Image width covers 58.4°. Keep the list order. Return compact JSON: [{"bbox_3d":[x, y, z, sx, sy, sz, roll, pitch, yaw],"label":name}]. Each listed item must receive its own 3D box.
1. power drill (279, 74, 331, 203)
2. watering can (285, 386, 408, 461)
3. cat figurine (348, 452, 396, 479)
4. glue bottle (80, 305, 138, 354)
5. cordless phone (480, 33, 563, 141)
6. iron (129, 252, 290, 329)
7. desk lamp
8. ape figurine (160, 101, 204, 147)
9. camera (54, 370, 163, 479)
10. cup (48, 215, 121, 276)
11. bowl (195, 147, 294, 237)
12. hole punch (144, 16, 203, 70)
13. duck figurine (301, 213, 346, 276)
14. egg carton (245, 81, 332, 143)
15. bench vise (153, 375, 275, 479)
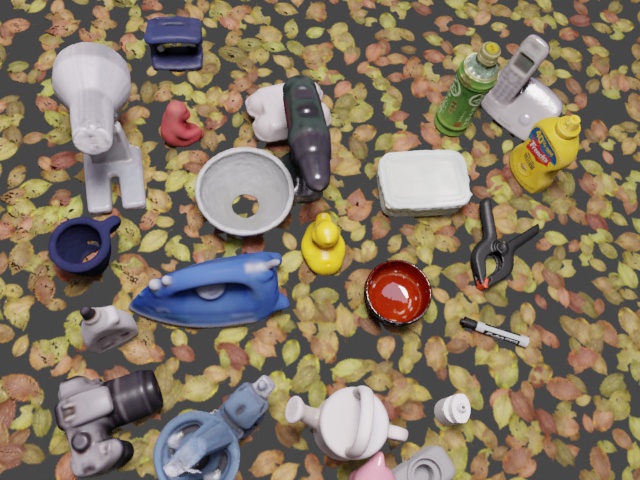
[{"bbox_3d":[-0.024,-0.147,0.964,0.076,0.208,0.229,-6,70,-9],"label":"power drill"},{"bbox_3d":[0.039,0.264,0.820,0.173,0.194,0.101,-8,70,-10],"label":"watering can"},{"bbox_3d":[0.063,0.372,0.822,0.067,0.118,0.128,37,69,8],"label":"cat figurine"},{"bbox_3d":[-0.321,0.124,0.842,0.078,0.173,0.037,-26,74,-15],"label":"glue bottle"},{"bbox_3d":[0.400,-0.287,1.082,0.147,0.185,0.094,40,70,9],"label":"cordless phone"},{"bbox_3d":[-0.179,0.071,0.897,0.258,0.141,0.118,-8,70,-10],"label":"iron"},{"bbox_3d":[-0.354,-0.178,0.933,0.118,0.213,0.203,-10,70,-10],"label":"desk lamp"},{"bbox_3d":[-0.252,-0.213,1.025,0.076,0.092,0.077,-23,73,-15],"label":"ape figurine"},{"bbox_3d":[-0.300,0.254,0.833,0.137,0.101,0.143,-18,72,-13],"label":"camera"},{"bbox_3d":[-0.365,0.012,0.922,0.118,0.095,0.091,-42,79,-19],"label":"cup"},{"bbox_3d":[-0.129,-0.073,0.994,0.167,0.075,0.167,2,69,-6],"label":"bowl"},{"bbox_3d":[-0.279,-0.389,1.090,0.109,0.091,0.101,-4,69,-8],"label":"hole punch"},{"bbox_3d":[0.009,0.003,0.975,0.077,0.086,0.104,-4,69,-8],"label":"duck figurine"},{"bbox_3d":[-0.058,-0.239,1.070,0.150,0.069,0.107,-17,72,-13],"label":"egg carton"},{"bbox_3d":[-0.152,0.261,0.784,0.121,0.219,0.207,25,68,4],"label":"bench vise"}]
